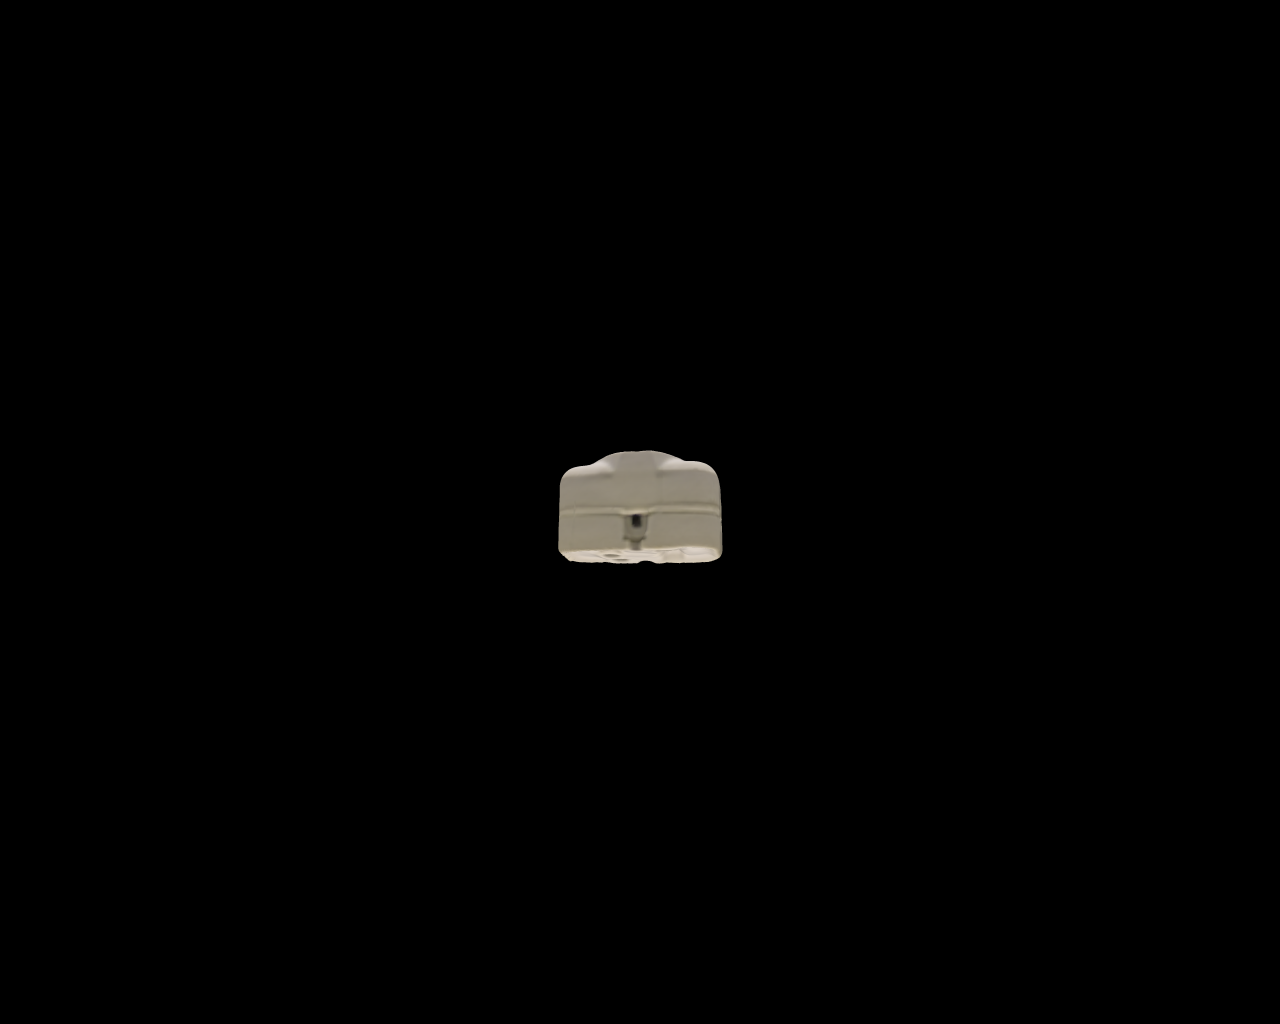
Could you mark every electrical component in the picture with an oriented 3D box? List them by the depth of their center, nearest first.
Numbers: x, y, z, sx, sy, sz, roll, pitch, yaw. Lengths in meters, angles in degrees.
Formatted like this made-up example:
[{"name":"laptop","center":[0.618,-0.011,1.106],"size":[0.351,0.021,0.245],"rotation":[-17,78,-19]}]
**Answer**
[{"name":"electrical component","center":[0.001,-0.003,0.650],"size":[0.095,0.059,0.053],"rotation":[-1,-11,7]}]
